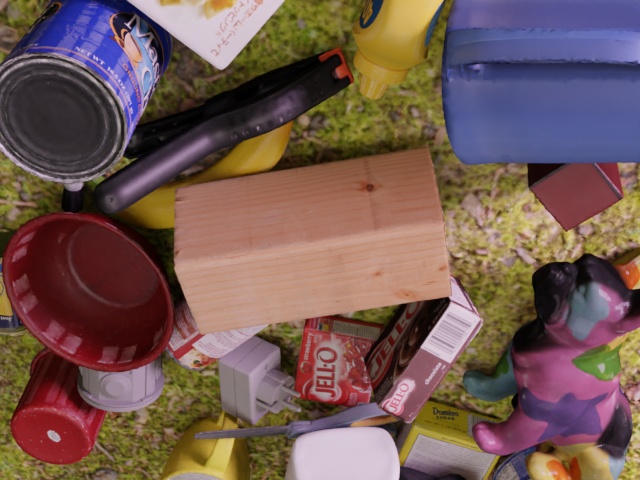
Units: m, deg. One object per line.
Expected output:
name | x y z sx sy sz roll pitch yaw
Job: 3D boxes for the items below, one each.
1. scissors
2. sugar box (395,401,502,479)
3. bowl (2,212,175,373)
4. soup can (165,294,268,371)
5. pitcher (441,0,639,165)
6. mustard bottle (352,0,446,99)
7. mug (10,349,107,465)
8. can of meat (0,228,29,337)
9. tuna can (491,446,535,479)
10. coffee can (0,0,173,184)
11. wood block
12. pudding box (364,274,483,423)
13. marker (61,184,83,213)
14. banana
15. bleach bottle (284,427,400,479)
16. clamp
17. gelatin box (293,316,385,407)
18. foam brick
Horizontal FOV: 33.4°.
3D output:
scissors | -0.006 0.169 0.987 0.201 0.016 0.096 7 149 -30
sugar box | 0.109 0.239 1.060 0.093 0.048 0.176 17 129 -5
bowl | -0.192 0.035 0.930 0.162 0.055 0.162 9 122 14
soup can | -0.088 0.063 0.949 0.102 0.068 0.068 -35 114 27
pitcher | 0.205 -0.110 0.693 0.243 0.149 0.145 5 135 26
mustard bottle | 0.066 -0.181 0.734 0.058 0.096 0.192 17 126 -5
mug | -0.255 0.170 1.041 0.093 0.081 0.117 32 123 -15
can of meat | -0.311 0.037 0.970 0.102 0.057 0.084 2 124 6
tuna can | 0.211 0.232 1.027 0.086 0.034 0.086 -11 133 -13
coffee can | -0.173 -0.121 0.784 0.103 0.140 0.103 4 126 5
wood block | -0.006 0.001 0.852 0.206 0.091 0.090 -9 138 4
pudding box | 0.085 0.087 0.908 0.039 0.090 0.113 31 104 -16
marker | -0.207 -0.072 0.899 0.020 0.020 0.121 12 126 -1
banana | -0.100 -0.051 0.888 0.198 0.037 0.069 -17 121 20
bleach bottle | 0.010 0.270 1.061 0.102 0.068 0.251 -2 145 -7
clamp | -0.077 -0.093 0.819 0.210 0.164 0.036 -27 111 -2
gelatin box | 0.016 0.114 0.993 0.073 0.030 0.089 10 126 1
foam brick | 0.193 -0.056 0.817 0.051 0.078 0.053 -34 113 28
